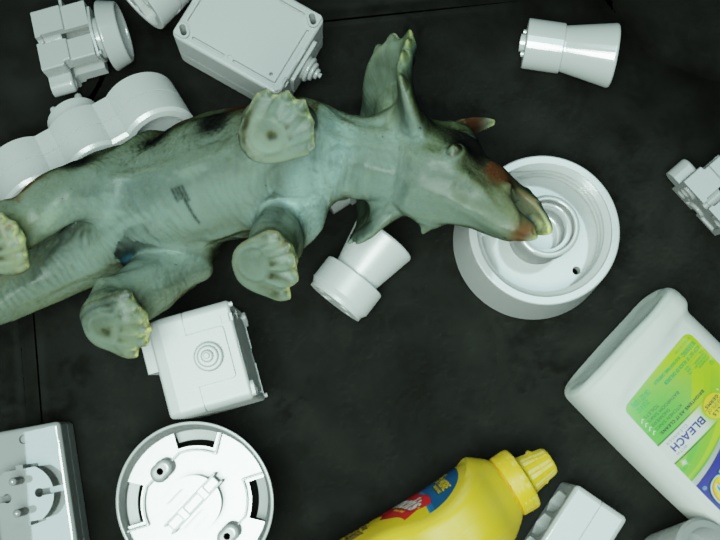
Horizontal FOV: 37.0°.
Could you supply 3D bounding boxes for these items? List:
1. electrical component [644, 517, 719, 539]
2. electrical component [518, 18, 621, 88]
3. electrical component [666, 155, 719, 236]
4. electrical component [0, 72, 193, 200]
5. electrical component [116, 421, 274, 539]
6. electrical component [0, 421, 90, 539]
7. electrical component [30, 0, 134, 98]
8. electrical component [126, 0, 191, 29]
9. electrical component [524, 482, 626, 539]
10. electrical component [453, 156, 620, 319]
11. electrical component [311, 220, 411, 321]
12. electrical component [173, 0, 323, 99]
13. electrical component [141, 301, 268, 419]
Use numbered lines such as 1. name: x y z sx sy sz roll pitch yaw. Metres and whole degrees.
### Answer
1. electrical component: 0.228 0.220 0.678 0.138 0.073 0.052 43 53 0
2. electrical component: 0.143 -0.152 0.742 0.065 0.044 0.044 9 82 4
3. electrical component: 0.252 -0.059 0.729 0.055 0.048 0.066 -41 85 1
4. electrical component: -0.185 -0.090 0.719 0.138 0.052 0.073 -30 58 -6
5. electrical component: -0.103 0.145 0.680 0.099 0.064 0.099 0 82 -2
6. electrical component: -0.205 0.140 0.672 0.047 0.075 0.083 -10 82 -3
7. electrical component: -0.187 -0.154 0.729 0.055 0.048 0.066 -15 75 1
8. electrical component: -0.137 -0.201 0.734 0.055 0.055 0.047 44 79 5
9. electrical component: 0.143 0.192 0.689 0.076 0.047 0.083 34 82 3
10. electrical component: 0.119 -0.024 0.712 0.108 0.060 0.108 0 82 -2
11. electrical component: 0.000 0.000 0.713 0.045 0.045 0.055 37 83 4
12. electrical component: -0.068 -0.151 0.725 0.096 0.061 0.061 30 82 2
13. electrical component: -0.099 0.059 0.676 0.061 0.096 0.061 -16 83 -2
